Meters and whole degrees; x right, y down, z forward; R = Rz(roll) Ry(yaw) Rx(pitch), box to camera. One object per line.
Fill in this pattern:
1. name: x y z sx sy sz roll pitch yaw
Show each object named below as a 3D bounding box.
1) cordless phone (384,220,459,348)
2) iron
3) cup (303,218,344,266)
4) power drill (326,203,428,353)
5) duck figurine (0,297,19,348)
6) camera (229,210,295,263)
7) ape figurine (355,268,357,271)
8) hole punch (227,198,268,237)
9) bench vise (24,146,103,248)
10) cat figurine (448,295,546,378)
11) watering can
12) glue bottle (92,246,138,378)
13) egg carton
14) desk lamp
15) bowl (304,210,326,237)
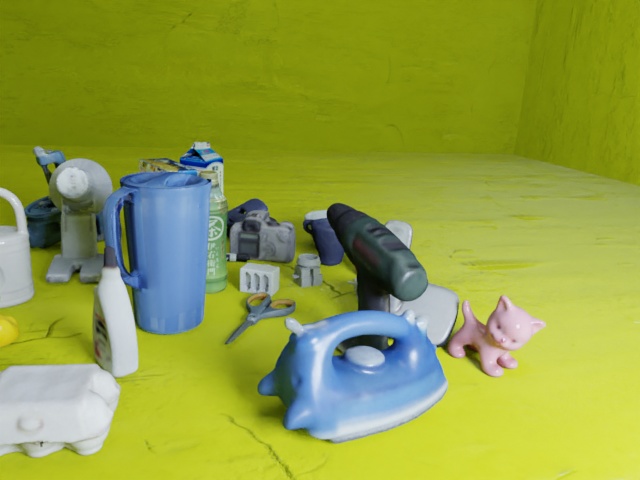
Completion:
1. cordless phone: 0.148 0.067 0.904 0.147 0.185 0.094 11 18 24
2. iron: 0.060 0.144 0.700 0.259 0.141 0.118 -5 18 -28
3. cup: 0.012 0.004 1.253 0.117 0.095 0.092 12 18 27
4. power drill: 0.067 0.067 0.845 0.076 0.208 0.228 -6 19 -29
5. duck figurine: -0.482 0.104 0.826 0.104 0.086 0.078 14 20 33
6. camera: -0.119 -0.019 1.294 0.143 0.101 0.137 6 16 9
7. ape figurine: 0.107 0.028 1.196 0.077 0.092 0.076 12 18 27
8. hole punch: -0.185 -0.052 1.414 0.101 0.091 0.108 -5 18 -27
9. bench vise: -0.563 -0.102 1.275 0.121 0.220 0.208 12 18 26
10. cat figurine: 0.255 0.129 0.835 0.067 0.118 0.127 -10 21 -38
11. watering can: -0.533 0.009 0.947 0.101 0.194 0.172 -10 21 -38
12. glue bottle: -0.276 0.090 0.759 0.077 0.173 0.037 18 22 41
13. egg carton: -0.297 0.184 0.618 0.150 0.069 0.107 0 17 -10
14. desk lamp: -0.469 -0.047 1.118 0.118 0.213 0.202 -2 17 -17
15. bowl: 0.043 -0.020 1.378 0.167 0.075 0.167 3 16 -1
